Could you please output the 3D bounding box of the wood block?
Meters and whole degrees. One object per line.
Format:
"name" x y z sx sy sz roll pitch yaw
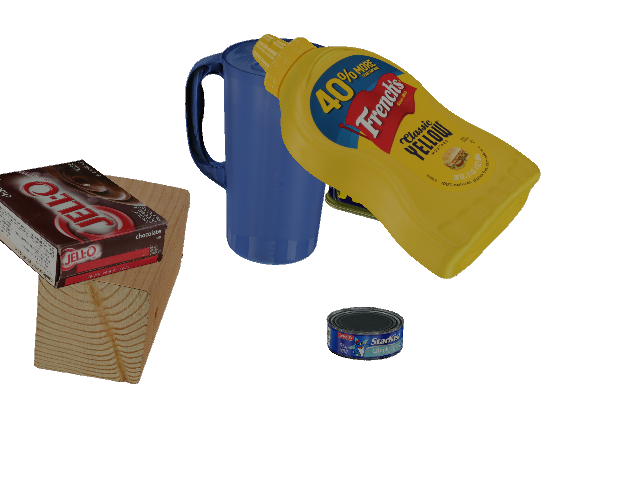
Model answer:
"wood block" -0.178 0.027 0.942 0.090 0.091 0.206 10 25 -2

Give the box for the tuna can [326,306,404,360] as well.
"tuna can" 0.049 0.103 1.181 0.086 0.034 0.086 0 15 0

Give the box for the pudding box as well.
"pudding box" -0.178 -0.014 0.758 0.089 0.039 0.114 -15 35 -43

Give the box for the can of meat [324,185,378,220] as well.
"can of meat" 0.057 -0.067 0.921 0.102 0.084 0.057 16 35 20

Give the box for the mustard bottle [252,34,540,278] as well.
"mustard bottle" 0.034 -0.066 0.656 0.096 0.192 0.058 -42 -18 -31

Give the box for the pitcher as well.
"pitcher" -0.060 -0.100 1.212 0.144 0.243 0.149 -21 38 -40
